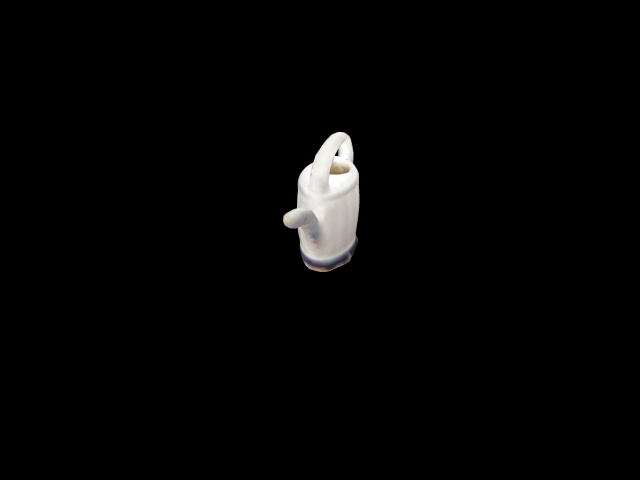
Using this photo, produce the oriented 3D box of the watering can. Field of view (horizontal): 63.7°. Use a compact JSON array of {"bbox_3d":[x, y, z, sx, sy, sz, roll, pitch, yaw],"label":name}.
[{"bbox_3d":[0.003,-0.043,0.850,0.104,0.219,0.355,8,33,13],"label":"watering can"}]
